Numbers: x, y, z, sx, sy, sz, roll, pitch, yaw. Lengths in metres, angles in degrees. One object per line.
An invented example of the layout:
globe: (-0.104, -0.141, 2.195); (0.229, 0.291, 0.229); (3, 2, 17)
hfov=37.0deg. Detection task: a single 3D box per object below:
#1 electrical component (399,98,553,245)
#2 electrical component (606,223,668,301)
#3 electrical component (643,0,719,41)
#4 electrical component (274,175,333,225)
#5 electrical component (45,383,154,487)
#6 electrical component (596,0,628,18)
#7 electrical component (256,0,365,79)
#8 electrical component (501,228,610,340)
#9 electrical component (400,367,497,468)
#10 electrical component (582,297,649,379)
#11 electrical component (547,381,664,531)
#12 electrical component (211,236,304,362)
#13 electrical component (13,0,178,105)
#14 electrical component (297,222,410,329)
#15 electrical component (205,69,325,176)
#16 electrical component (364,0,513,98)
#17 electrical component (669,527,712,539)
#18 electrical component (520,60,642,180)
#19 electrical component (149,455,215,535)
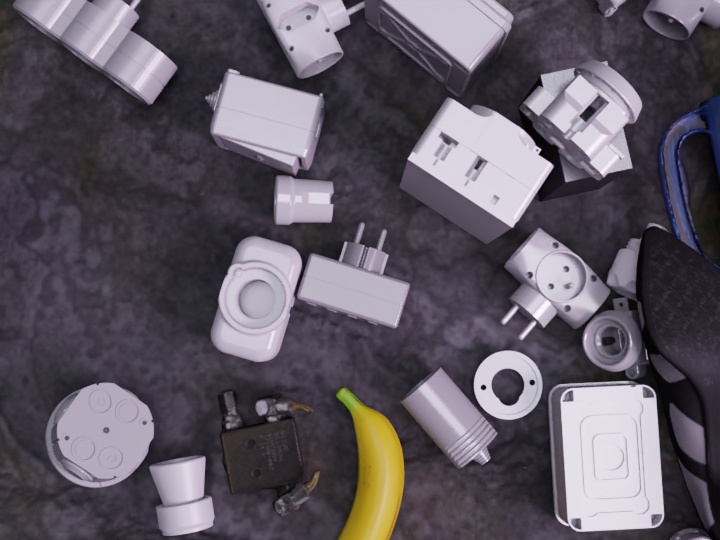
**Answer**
electrical component: (0.086, -0.075, 0.825); (0.089, 0.150, 0.061); (33, 87, 2)
electrical component: (0.231, -0.007, 0.876); (0.043, 0.043, 0.062); (25, 84, 1)
electrical component: (0.289, -0.226, 0.893); (0.079, 0.043, 0.077); (31, 86, 1)
electrical component: (-0.046, -0.056, 0.878); (0.046, 0.040, 0.040); (2, 86, -7)
electrical component: (-0.204, 0.129, 0.845); (0.080, 0.051, 0.080); (6, 73, -21)
electrical component: (0.209, -0.250, 0.895); (0.081, 0.042, 0.063); (-33, 88, -3)
electrical component: (-0.034, -0.210, 0.887); (0.079, 0.043, 0.077); (-28, 87, -3)
electrical component: (0.148, 0.020, 0.872); (0.077, 0.044, 0.079); (42, 86, 2)
electrical component: (0.075, 0.122, 0.864); (0.043, 0.043, 0.081); (-41, 87, -4)
electrical component: (0.209, 0.056, 0.859); (0.048, 0.055, 0.066); (-10, 84, 37)
electrical component: (0.194, 0.147, 0.857); (0.078, 0.057, 0.113); (-3, 86, -1)
electrical component: (-0.082, 0.024, 0.861); (0.054, 0.059, 0.095); (17, 86, 0)
electrical component: (-0.206, -0.204, 0.879); (0.138, 0.052, 0.073); (35, 86, 3)
electrical component: (0.000, 0.000, 0.870); (0.083, 0.047, 0.075); (17, 85, 0)
electrical component: (-0.081, -0.118, 0.870); (0.096, 0.061, 0.061); (15, 86, 0)
electrical component: (0.060, -0.199, 0.856); (0.109, 0.108, 0.056); (40, 89, 2)
electrical component: (0.271, 0.231, 0.849); (0.048, 0.062, 0.048); (0, 85, -1)
electrical component: (0.163, -0.112, 0.770); (0.078, 0.058, 0.057); (43, 89, 2)
electrical component: (-0.141, 0.179, 0.855); (0.045, 0.045, 0.055); (-10, 86, -2)
